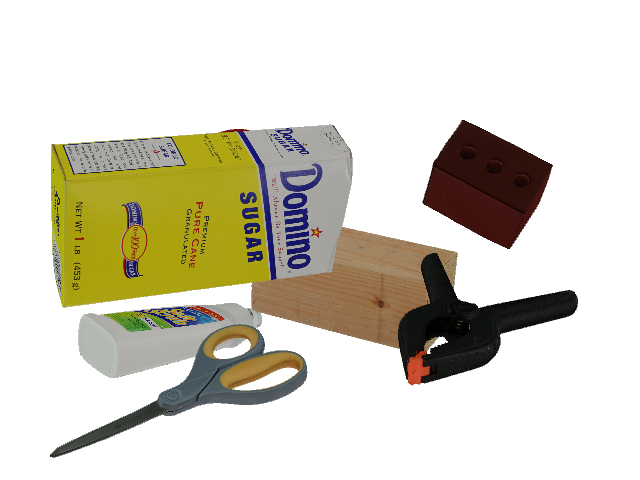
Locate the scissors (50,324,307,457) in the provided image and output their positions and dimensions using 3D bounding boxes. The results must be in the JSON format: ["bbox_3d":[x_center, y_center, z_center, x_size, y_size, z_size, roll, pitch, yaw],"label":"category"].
[{"bbox_3d":[-0.110,0.108,0.804,0.201,0.016,0.096,-11,34,-19],"label":"scissors"}]

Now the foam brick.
[{"bbox_3d":[0.124,-0.041,0.797,0.078,0.053,0.051,28,-32,12],"label":"foam brick"}]

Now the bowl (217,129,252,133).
[{"bbox_3d":[-0.084,-0.049,0.940,0.162,0.055,0.162,-17,36,13],"label":"bowl"}]

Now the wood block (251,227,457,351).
[{"bbox_3d":[0.035,0.046,1.173,0.206,0.091,0.090,13,26,23],"label":"wood block"}]

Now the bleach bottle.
[{"bbox_3d":[-0.192,0.122,1.441,0.250,0.068,0.103,-9,24,-40],"label":"bleach bottle"}]

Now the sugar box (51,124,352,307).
[{"bbox_3d":[-0.071,-0.016,0.644,0.176,0.093,0.048,-6,39,-21],"label":"sugar box"}]

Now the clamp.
[{"bbox_3d":[0.127,0.072,1.011,0.165,0.036,0.209,19,32,33],"label":"clamp"}]
